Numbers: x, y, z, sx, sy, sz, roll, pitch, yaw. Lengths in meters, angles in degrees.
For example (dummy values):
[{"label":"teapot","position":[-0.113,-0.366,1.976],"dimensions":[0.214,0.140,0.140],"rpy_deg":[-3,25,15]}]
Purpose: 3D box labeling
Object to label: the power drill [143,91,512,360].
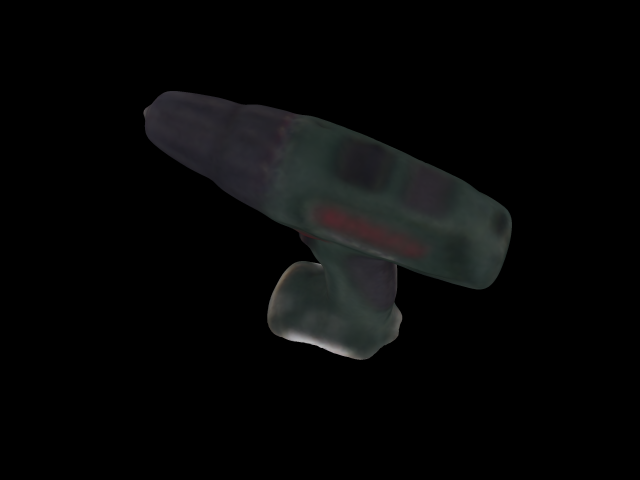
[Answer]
[{"label":"power drill","position":[0.004,0.001,0.400],"dimensions":[0.229,0.208,0.076],"rpy_deg":[14,58,9]}]
